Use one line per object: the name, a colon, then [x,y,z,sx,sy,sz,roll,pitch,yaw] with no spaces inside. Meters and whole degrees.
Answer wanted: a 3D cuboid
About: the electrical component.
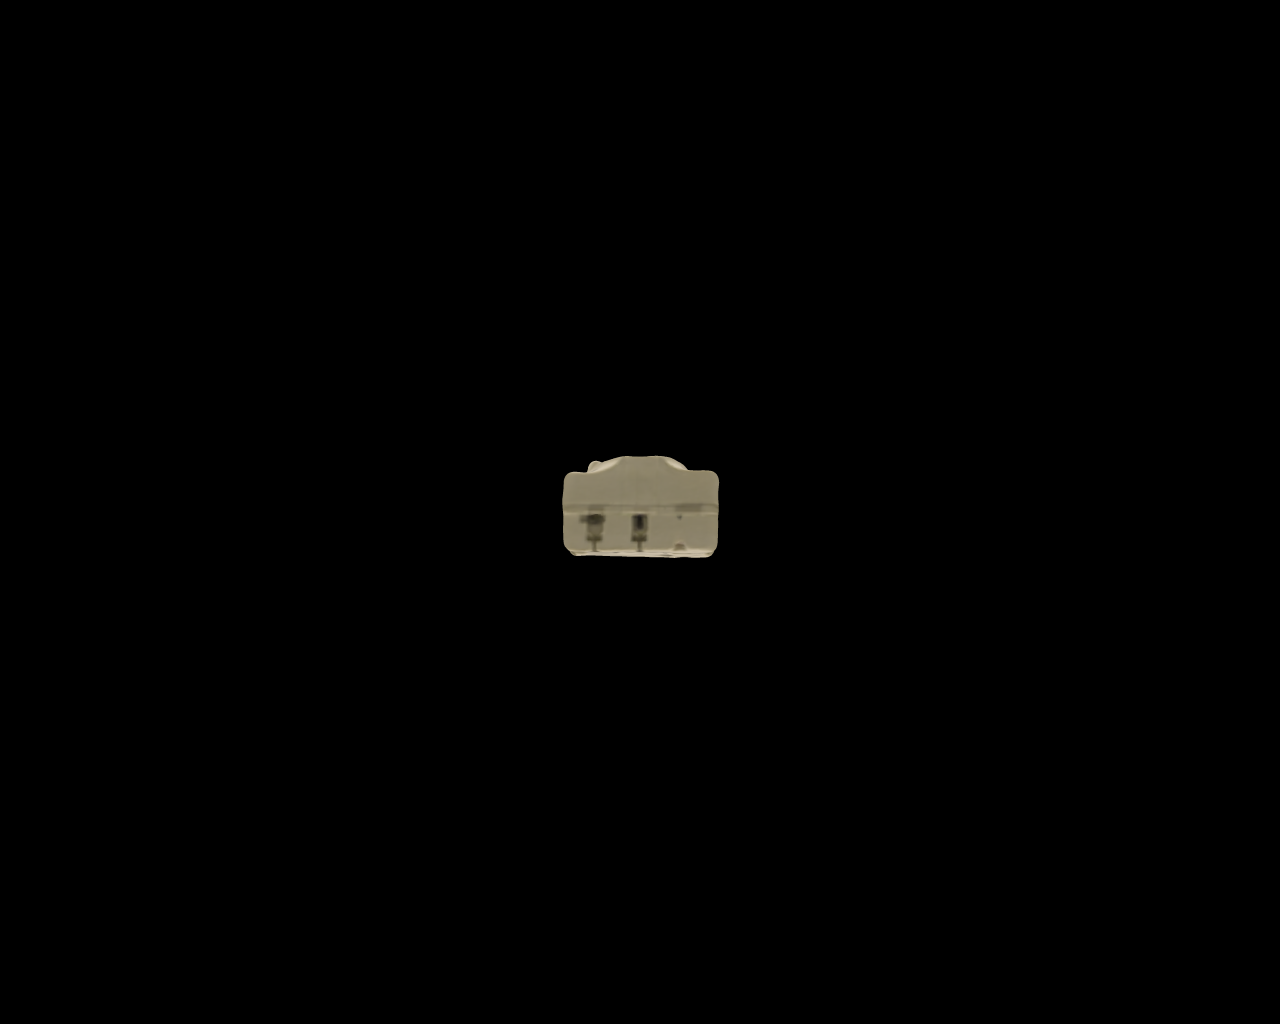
electrical component: [0.001,-0.003,0.650,0.089,0.055,0.050,0,-7,0]
